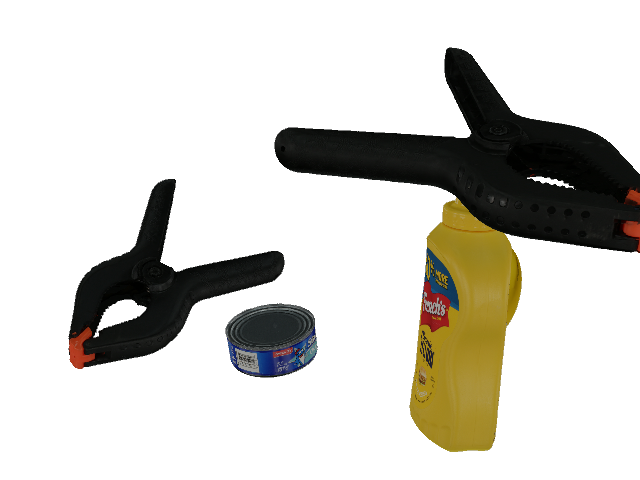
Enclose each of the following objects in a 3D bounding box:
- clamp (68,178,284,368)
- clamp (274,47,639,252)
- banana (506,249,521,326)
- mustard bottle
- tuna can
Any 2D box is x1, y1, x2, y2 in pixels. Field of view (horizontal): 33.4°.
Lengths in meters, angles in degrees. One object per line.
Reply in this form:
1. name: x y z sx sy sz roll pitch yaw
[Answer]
1. clamp: -0.123 0.023 0.772 0.120 0.039 0.171 38 52 26
2. clamp: 0.088 -0.045 0.599 0.164 0.036 0.210 -26 42 -28
3. banana: 0.160 0.044 1.023 0.070 0.037 0.197 -24 25 16
4. mustard bottle: 0.103 0.048 0.771 0.058 0.192 0.096 1 17 -10
5. tuna can: -0.046 0.095 1.016 0.086 0.034 0.086 -6 25 2
